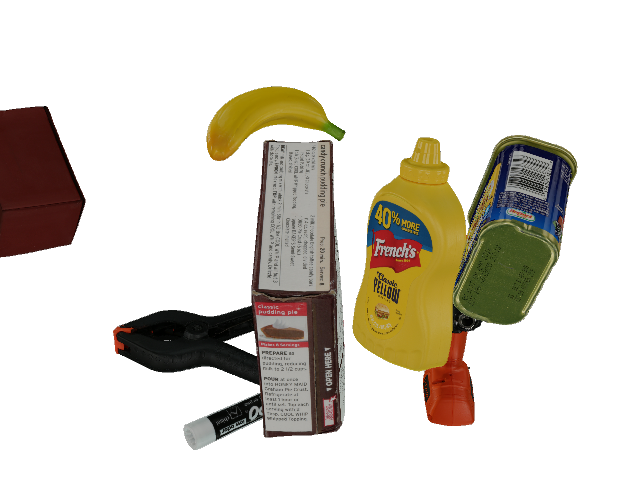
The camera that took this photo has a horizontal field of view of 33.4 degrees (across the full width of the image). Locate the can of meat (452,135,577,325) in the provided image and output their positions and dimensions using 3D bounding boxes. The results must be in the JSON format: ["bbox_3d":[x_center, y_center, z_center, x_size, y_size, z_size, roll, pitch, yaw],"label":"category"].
[{"bbox_3d":[0.129,-0.004,0.714,0.057,0.084,0.102,18,-42,3],"label":"can of meat"}]

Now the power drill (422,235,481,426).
[{"bbox_3d":[0.147,0.104,1.158,0.057,0.188,0.184,4,24,3],"label":"power drill"}]

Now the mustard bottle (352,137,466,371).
[{"bbox_3d":[0.079,0.007,0.907,0.058,0.192,0.096,-6,22,-37],"label":"mustard bottle"}]

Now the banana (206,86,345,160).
[{"bbox_3d":[-0.051,-0.117,1.020,0.070,0.037,0.197,42,34,23],"label":"banana"}]

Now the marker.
[{"bbox_3d":[-0.040,0.116,0.757,0.120,0.020,0.020,-20,11,-30],"label":"marker"}]

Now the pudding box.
[{"bbox_3d":[-0.010,0.020,0.495,0.039,0.090,0.113,-3,39,0],"label":"pudding box"}]

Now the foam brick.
[{"bbox_3d":[-0.188,-0.037,0.671,0.051,0.078,0.053,-12,-29,-30],"label":"foam brick"}]

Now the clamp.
[{"bbox_3d":[-0.112,0.093,1.047,0.171,0.039,0.120,8,27,5],"label":"clamp"}]
